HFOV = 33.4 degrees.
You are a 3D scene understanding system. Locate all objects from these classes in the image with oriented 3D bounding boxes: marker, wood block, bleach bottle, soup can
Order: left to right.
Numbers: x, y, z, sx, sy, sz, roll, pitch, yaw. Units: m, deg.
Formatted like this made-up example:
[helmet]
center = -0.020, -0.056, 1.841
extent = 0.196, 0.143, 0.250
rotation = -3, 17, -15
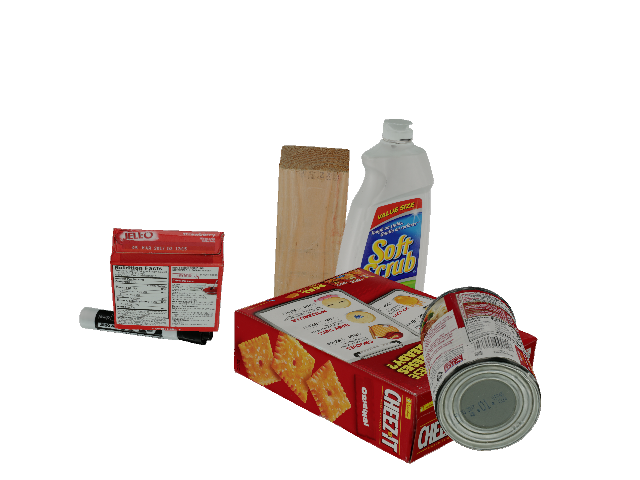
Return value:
[marker]
center = -0.150, 0.074, 0.919
extent = 0.121, 0.020, 0.020
rotation = 6, 2, 17
[wood block]
center = -0.013, -0.012, 1.398
extent = 0.090, 0.206, 0.091
rotation = 4, 25, 0
[bleach bottle]
center = 0.062, -0.001, 1.116
extent = 0.102, 0.251, 0.068
rotation = 0, 18, -12
[soup can]
center = 0.104, 0.082, 0.702
extent = 0.068, 0.068, 0.102
rotation = 0, 23, 0

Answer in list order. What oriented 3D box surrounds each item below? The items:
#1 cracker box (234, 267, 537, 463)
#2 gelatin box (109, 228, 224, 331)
[cracker box]
center = 0.053, 0.102, 0.936
extent = 0.163, 0.072, 0.214
rotation = -17, 28, -42
[gelatin box]
center = -0.103, 0.027, 0.721
extent = 0.073, 0.030, 0.089
rotation = 2, -36, -7
